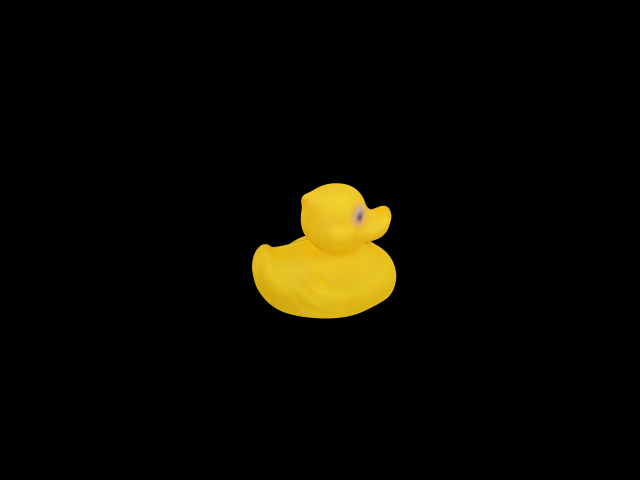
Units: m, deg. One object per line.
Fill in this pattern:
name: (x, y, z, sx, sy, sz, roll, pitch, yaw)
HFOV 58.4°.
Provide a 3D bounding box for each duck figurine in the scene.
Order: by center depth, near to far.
duck figurine: (0.004, 0.001, 0.400, 0.104, 0.086, 0.077, -5, 35, -7)
